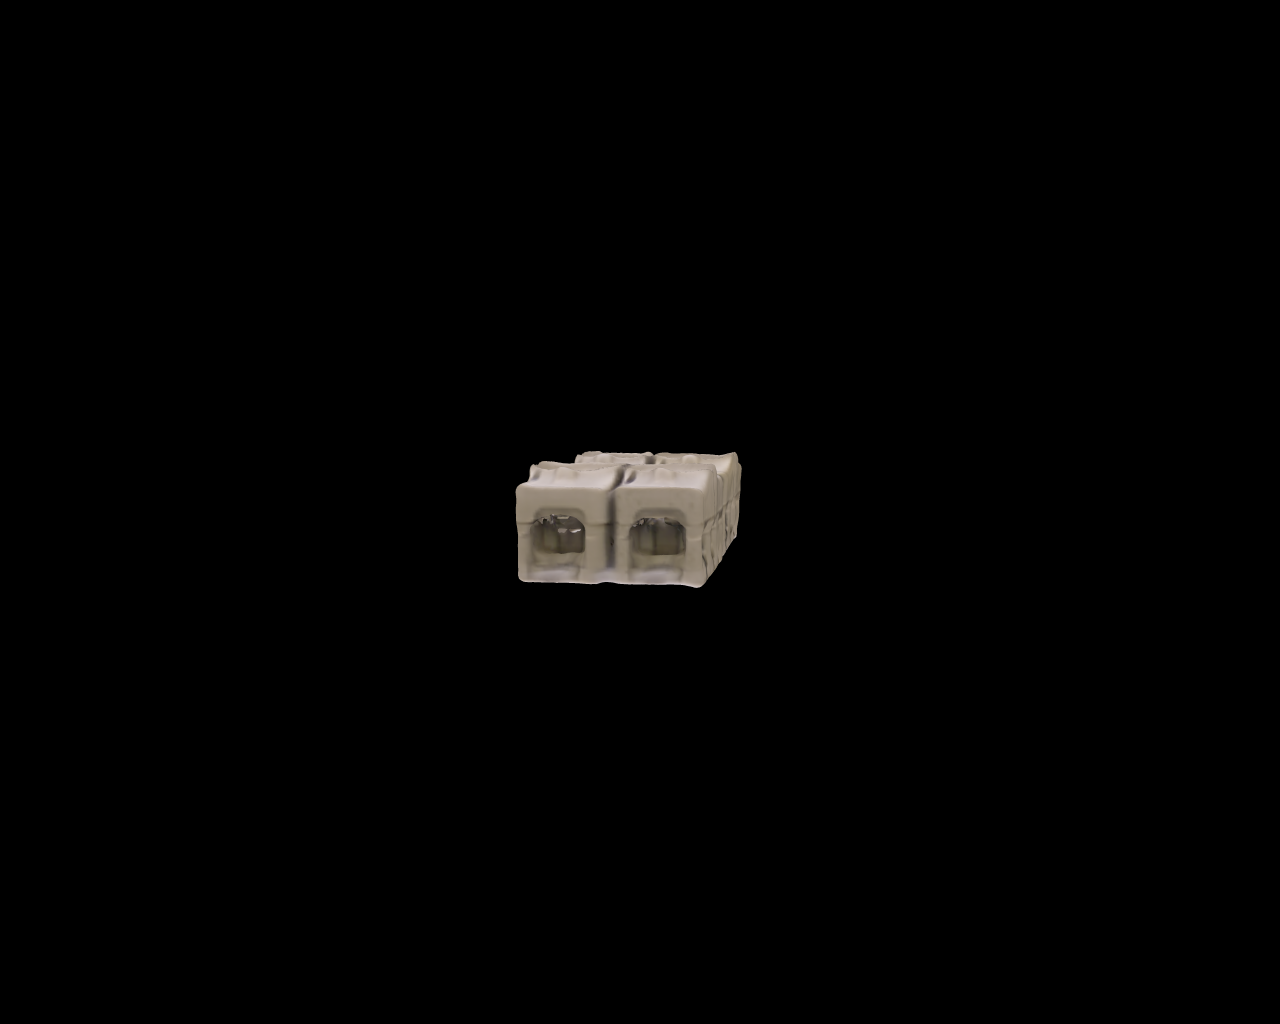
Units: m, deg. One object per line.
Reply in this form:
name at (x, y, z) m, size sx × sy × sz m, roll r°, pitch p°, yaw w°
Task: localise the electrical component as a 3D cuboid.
electrical component at (0.001, -0.003, 0.650) m, size 0.105 × 0.060 × 0.186 m, roll 1°, pitch 7°, yaw 11°
